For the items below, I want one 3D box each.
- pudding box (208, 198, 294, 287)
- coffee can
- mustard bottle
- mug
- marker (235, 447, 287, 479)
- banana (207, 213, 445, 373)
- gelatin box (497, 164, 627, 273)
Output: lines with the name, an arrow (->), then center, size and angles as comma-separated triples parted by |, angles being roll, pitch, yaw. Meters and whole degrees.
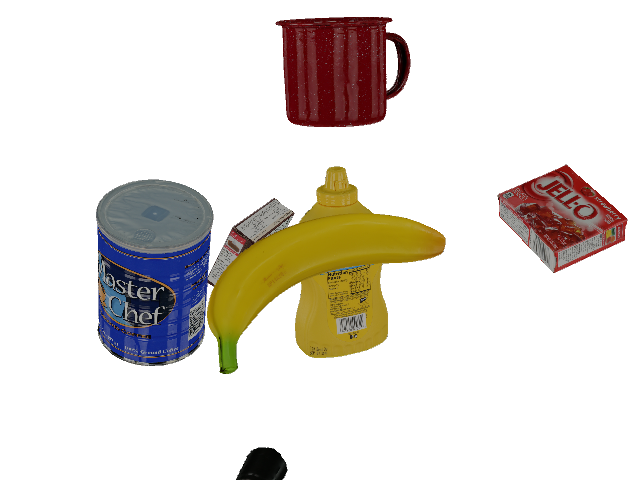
pudding box -> -0.085, 0.007, 1.310 | 0.039, 0.090, 0.113 | 33, 31, 8
coffee can -> -0.153, 0.030, 0.981 | 0.102, 0.140, 0.103 | 5, 37, -4
mustard bottle -> 0.019, 0.019, 1.079 | 0.096, 0.192, 0.058 | -10, 22, -19
mug -> 0.022, -0.138, 0.863 | 0.117, 0.081, 0.093 | -10, 16, -31
marker -> -0.039, 0.119, 0.420 | 0.020, 0.020, 0.121 | 0, 23, 19
banana -> -0.005, 0.020, 0.721 | 0.197, 0.069, 0.037 | -28, -8, -28
gelatin box -> 0.206, -0.021, 0.918 | 0.073, 0.030, 0.089 | -23, 45, -13
